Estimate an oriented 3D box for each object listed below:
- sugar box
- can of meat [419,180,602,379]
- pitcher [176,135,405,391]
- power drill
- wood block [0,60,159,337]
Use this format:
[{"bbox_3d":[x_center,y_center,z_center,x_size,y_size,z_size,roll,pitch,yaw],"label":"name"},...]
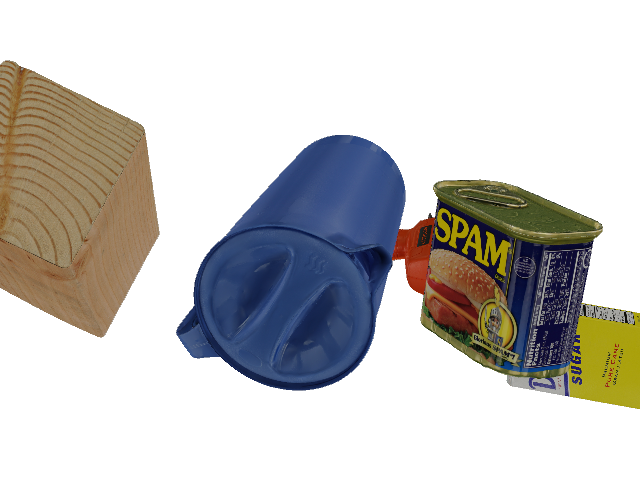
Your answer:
[{"bbox_3d":[0.282,0.115,1.076,0.176,0.093,0.048,8,21,7],"label":"sugar box"},{"bbox_3d":[0.101,0.020,0.593,0.057,0.084,0.102,-3,20,-28],"label":"can of meat"},{"bbox_3d":[-0.011,0.007,0.856,0.149,0.145,0.242,16,27,6],"label":"pitcher"},{"bbox_3d":[0.036,0.023,1.169,0.188,0.057,0.184,2,30,12],"label":"power drill"},{"bbox_3d":[-0.162,-0.015,0.662,0.090,0.090,0.206,27,-16,2],"label":"wood block"}]
